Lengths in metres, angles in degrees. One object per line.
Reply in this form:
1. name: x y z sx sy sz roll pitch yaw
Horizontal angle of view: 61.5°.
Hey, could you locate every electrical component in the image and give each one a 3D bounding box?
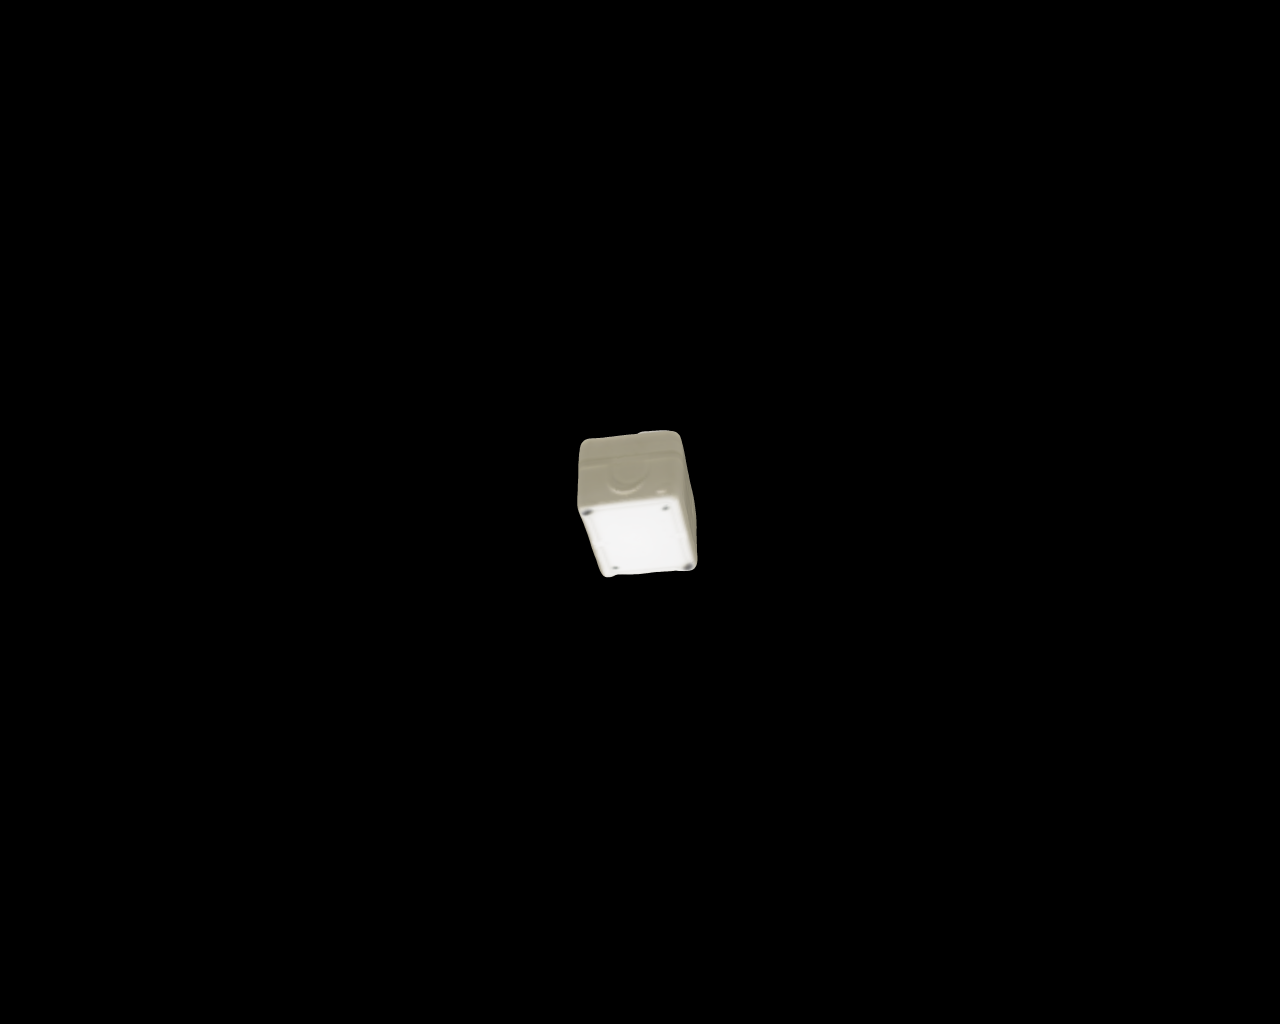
1. electrical component: 0.001 -0.003 0.650 0.062 0.061 0.096 -6 -36 8
